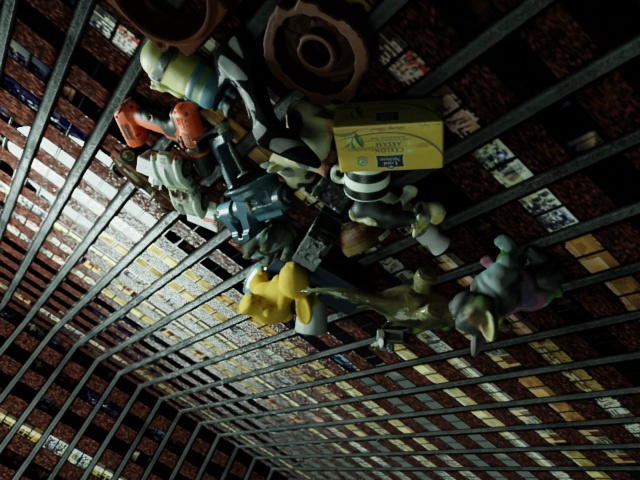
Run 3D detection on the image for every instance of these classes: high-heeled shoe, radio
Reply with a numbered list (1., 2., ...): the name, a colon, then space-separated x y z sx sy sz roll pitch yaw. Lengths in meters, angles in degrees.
1. high-heeled shoe: -0.075 -0.229 0.869 0.249 0.086 0.145 32 107 11
2. radio: 0.005 0.076 1.260 0.229 0.073 0.131 29 143 -7

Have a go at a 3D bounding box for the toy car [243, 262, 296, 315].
1. toy car: -0.102 0.116 1.351 0.162 0.103 0.109 25 103 -1

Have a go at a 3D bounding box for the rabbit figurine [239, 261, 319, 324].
1. rabbit figurine: -0.079 0.123 1.213 0.162 0.122 0.173 38 125 -5

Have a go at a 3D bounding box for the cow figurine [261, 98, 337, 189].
1. cow figurine: -0.035 -0.168 0.967 0.127 0.085 0.194 22 141 8

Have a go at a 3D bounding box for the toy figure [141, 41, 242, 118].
1. toy figure: -0.222 -0.287 0.935 0.180 0.082 0.089 30 146 -2

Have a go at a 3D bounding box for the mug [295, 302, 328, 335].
1. mug: -0.012 0.182 1.387 0.081 0.109 0.107 9 98 29

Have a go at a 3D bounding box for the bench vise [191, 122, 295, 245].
1. bench vise: -0.163 -0.118 1.089 0.224 0.129 0.240 -7 113 50

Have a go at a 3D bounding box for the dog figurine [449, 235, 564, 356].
1. dog figurine: 0.339 0.115 0.980 0.192 0.219 0.108 25 148 2

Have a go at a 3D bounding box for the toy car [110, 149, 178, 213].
1. toy car: -0.408 -0.135 1.265 0.202 0.053 0.089 38 146 -18

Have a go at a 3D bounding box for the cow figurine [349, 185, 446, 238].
1. cow figurine: 0.143 -0.052 0.991 0.168 0.098 0.068 17 140 16

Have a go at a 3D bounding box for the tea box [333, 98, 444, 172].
1. tea box: 0.112 -0.167 0.862 0.170 0.068 0.098 -3 138 13

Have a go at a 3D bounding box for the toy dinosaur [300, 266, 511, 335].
1. toy dinosaur: 0.200 0.142 1.147 0.471 0.105 0.198 17 151 -17

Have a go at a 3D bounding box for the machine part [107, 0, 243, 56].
1. machine part: -0.225 -0.393 0.799 0.201 0.087 0.201 43 141 -20

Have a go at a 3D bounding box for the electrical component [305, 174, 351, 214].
1. electrical component: 0.013 -0.094 1.051 0.075 0.047 0.119 33 -175 -13

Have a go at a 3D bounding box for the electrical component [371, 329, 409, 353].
1. electrical component: 0.156 0.225 1.198 0.078 0.045 0.102 3 163 16

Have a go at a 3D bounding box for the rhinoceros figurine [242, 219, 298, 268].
1. rhinoceros figurine: -0.126 -0.001 1.204 0.073 0.112 0.190 22 162 -31

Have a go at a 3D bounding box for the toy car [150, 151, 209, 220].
1. toy car: -0.295 -0.115 1.141 0.074 0.056 0.201 13 151 17

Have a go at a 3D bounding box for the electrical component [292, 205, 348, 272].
1. electrical component: -0.002 -0.003 1.127 0.058 0.115 0.134 32 145 -1

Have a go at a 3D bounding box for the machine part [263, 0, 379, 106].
1. machine part: 0.000 -0.291 0.816 0.179 0.056 0.179 18 145 13
